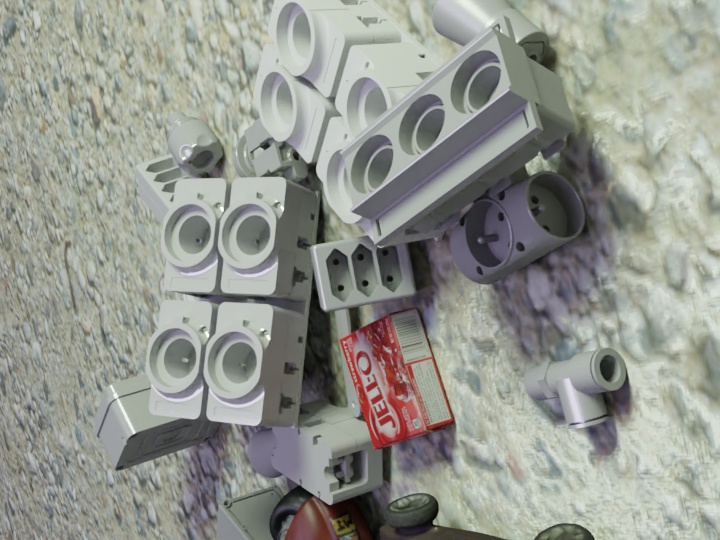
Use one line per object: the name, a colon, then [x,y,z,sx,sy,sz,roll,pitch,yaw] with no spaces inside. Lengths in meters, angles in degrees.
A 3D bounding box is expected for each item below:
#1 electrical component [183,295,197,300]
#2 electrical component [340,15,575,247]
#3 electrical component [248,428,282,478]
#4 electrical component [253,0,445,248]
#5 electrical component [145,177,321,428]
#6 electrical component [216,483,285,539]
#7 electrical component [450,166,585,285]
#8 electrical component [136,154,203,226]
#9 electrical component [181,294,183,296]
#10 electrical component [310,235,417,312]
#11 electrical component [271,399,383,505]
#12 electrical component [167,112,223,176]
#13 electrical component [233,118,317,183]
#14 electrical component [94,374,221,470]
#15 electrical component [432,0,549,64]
electrical component: [-0.100,0.050,0.917,0.079,0.063,0.121,-27,76,32]
electrical component: [0.054,-0.072,0.605,0.121,0.063,0.078,-36,50,36]
electrical component: [-0.062,0.150,0.923,0.065,0.044,0.044,-33,72,49]
electrical component: [-0.003,-0.114,0.741,0.186,0.060,0.105,51,137,35]
electrical component: [-0.100,0.024,0.838,0.105,0.060,0.186,1,82,28]
electrical component: [-0.087,0.242,0.967,0.096,0.062,0.061,37,128,45]
electrical component: [0.087,-0.041,0.645,0.077,0.044,0.079,-35,69,53]
electrical component: [-0.171,-0.055,1.017,0.083,0.047,0.075,47,148,38]
electrical component: [-0.140,0.013,0.995,0.062,0.043,0.043,22,117,51]
electrical component: [0.000,0.000,0.773,0.077,0.066,0.047,-173,72,-85]
electrical component: [-0.024,0.141,0.850,0.089,0.056,0.050,19,115,52]
electrical component: [-0.155,-0.119,0.977,0.062,0.043,0.043,54,139,33]
electrical component: [-0.070,-0.095,0.859,0.055,0.048,0.066,-25,78,48]
electrical component: [-0.194,0.139,1.048,0.057,0.113,0.078,57,141,24]
electrical component: [0.079,-0.140,0.632,0.065,0.044,0.044,48,136,31]
